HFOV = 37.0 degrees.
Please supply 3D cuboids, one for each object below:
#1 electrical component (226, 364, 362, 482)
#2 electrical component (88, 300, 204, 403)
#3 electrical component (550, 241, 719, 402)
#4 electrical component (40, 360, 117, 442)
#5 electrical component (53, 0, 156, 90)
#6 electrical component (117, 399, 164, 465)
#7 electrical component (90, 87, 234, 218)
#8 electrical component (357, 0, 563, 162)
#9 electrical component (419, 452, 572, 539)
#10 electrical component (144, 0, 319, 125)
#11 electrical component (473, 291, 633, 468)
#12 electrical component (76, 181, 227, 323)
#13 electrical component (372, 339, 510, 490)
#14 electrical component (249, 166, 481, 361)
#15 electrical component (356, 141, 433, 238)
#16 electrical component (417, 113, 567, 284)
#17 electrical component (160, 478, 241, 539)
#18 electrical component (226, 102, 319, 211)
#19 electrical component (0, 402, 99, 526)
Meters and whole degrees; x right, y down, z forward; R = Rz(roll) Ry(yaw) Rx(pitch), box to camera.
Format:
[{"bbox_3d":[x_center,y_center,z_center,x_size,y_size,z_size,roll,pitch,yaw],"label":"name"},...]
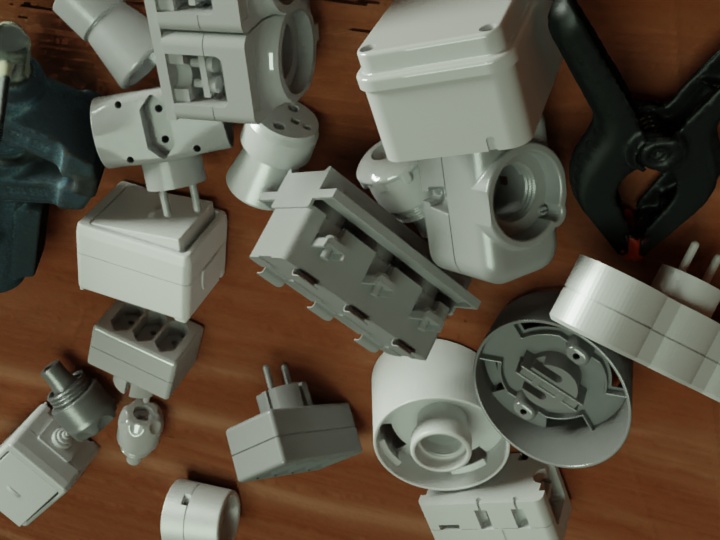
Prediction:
[{"bbox_3d":[-0.050,0.102,0.754,0.047,0.083,0.075,-28,71,35],"label":"electrical component"},{"bbox_3d":[-0.159,0.067,0.785,0.066,0.047,0.076,24,129,5],"label":"electrical component"},{"bbox_3d":[0.176,0.020,0.595,0.138,0.052,0.073,25,93,-26],"label":"electrical component"},{"bbox_3d":[-0.222,0.098,0.836,0.043,0.043,0.062,-24,110,33],"label":"electrical component"},{"bbox_3d":[-0.149,-0.145,0.638,0.065,0.044,0.044,44,128,-5],"label":"electrical component"},{"bbox_3d":[-0.174,0.131,0.844,0.035,0.035,0.061,24,131,5],"label":"electrical component"},{"bbox_3d":[-0.115,-0.071,0.651,0.077,0.043,0.079,-9,105,2],"label":"electrical component"},{"bbox_3d":[0.053,-0.109,0.535,0.078,0.113,0.057,-4,124,25],"label":"electrical component"},{"bbox_3d":[0.096,0.165,0.747,0.089,0.050,0.055,-8,119,27],"label":"electrical component"},{"bbox_3d":[-0.066,-0.162,0.561,0.062,0.089,0.150,7,125,18],"label":"electrical component"},{"bbox_3d":[0.119,0.065,0.658,0.099,0.064,0.099,11,126,15],"label":"electrical component"},{"bbox_3d":[-0.143,-0.018,0.710,0.096,0.061,0.061,17,127,11],"label":"electrical component"},{"bbox_3d":[0.054,0.099,0.725,0.099,0.064,0.099,3,129,4],"label":"electrical component"},{"bbox_3d":[0.000,0.000,0.631,0.121,0.063,0.079,36,161,-31],"label":"electrical component"},{"bbox_3d":[0.030,-0.047,0.631,0.048,0.048,0.062,-14,124,29],"label":"electrical component"},{"bbox_3d":[0.072,-0.044,0.586,0.059,0.054,0.095,18,123,54],"label":"electrical component"},{"bbox_3d":[-0.126,0.197,0.858,0.047,0.055,0.055,6,125,14],"label":"electrical component"},{"bbox_3d":[-0.052,-0.070,0.647,0.045,0.045,0.055,27,129,3],"label":"electrical component"},{"bbox_3d":[-0.267,0.160,0.885,0.062,0.061,0.096,43,128,-10],"label":"electrical component"}]
